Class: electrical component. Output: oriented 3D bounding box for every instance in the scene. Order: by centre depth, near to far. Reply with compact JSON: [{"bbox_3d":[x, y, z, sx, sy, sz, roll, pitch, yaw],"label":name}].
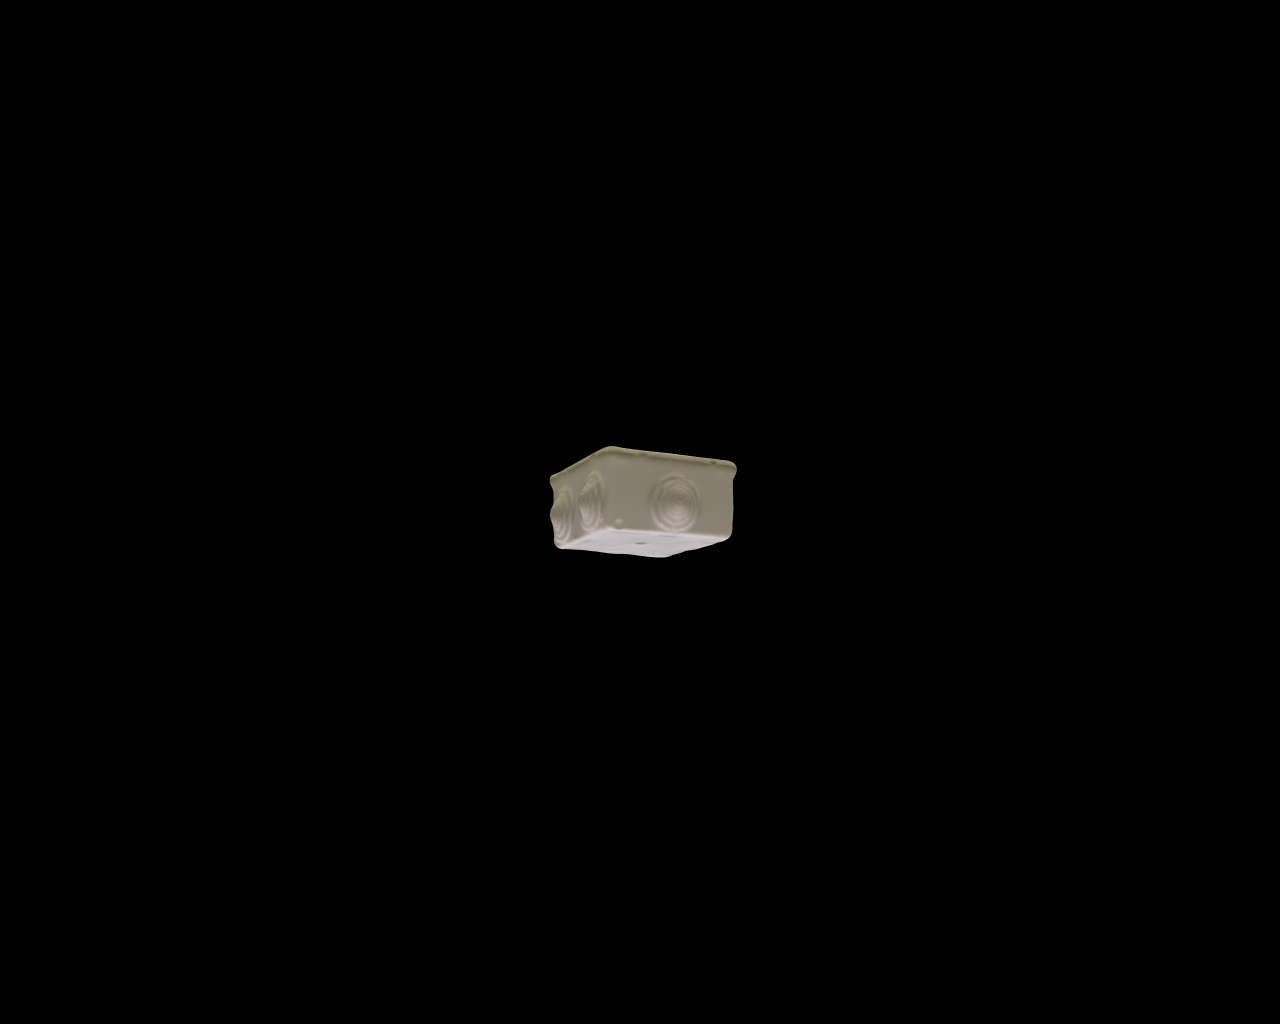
[{"bbox_3d":[0.001,-0.003,0.650,0.100,0.048,0.099,6,-13,-27],"label":"electrical component"}]
